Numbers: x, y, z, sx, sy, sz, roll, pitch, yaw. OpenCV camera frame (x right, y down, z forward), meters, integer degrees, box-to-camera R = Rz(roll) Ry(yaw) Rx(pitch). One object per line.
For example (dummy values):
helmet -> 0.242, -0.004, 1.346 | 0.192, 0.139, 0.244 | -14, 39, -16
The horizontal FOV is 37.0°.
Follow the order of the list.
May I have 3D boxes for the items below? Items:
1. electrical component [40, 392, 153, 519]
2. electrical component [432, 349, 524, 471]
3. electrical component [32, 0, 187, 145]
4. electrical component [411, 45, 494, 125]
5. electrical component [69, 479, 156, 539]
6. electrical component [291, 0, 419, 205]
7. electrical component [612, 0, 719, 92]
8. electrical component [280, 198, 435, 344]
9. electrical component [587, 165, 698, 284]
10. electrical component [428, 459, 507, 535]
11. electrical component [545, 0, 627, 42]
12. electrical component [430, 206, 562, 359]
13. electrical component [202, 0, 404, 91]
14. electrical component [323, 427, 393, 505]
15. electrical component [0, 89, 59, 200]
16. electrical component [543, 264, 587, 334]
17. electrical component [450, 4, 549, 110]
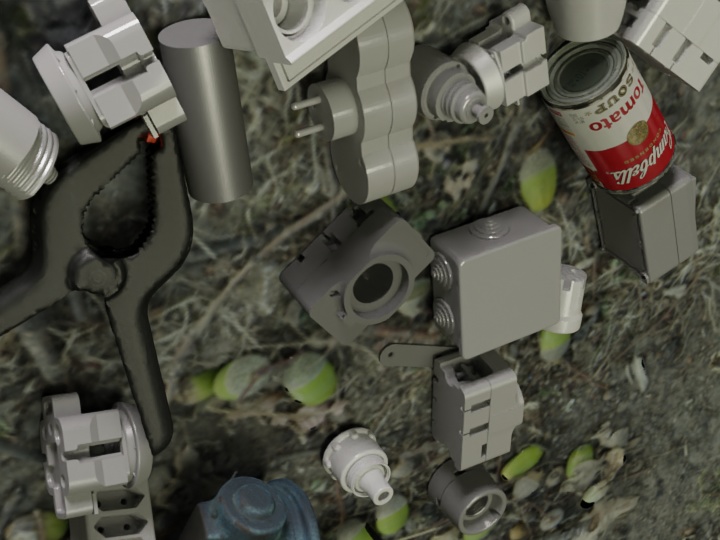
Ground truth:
electrical component -> -0.171, 0.117, 0.698 | 0.057, 0.058, 0.078 | -5, 83, -32
electrical component -> 0.095, 0.109, 0.872 | 0.056, 0.050, 0.089 | -17, 130, -20
electrical component -> -0.137, -0.102, 0.576 | 0.057, 0.058, 0.078 | -29, 108, -9
electrical component -> 0.054, -0.114, 0.684 | 0.040, 0.078, 0.040 | -25, 134, -28
electrical component -> -0.177, 0.192, 0.745 | 0.047, 0.083, 0.076 | 1, 157, -33
electrical component -> -0.008, -0.102, 0.666 | 0.074, 0.052, 0.138 | -20, 128, -21
electrical component -> 0.221, -0.176, 0.767 | 0.089, 0.050, 0.055 | 21, 107, -40
electrical component -> 0.000, 0.000, 0.737 | 0.089, 0.055, 0.050 | -45, 133, 1
electrical component -> 0.226, -0.050, 0.846 | 0.061, 0.061, 0.096 | -32, 132, -11
electrical component -> 0.094, 0.196, 0.935 | 0.055, 0.047, 0.055 | -17, 127, -23
electrical component -> 0.164, -0.203, 0.716 | 0.079, 0.044, 0.077 | -26, 131, -16
electrical component -> 0.101, 0.007, 0.809 | 0.100, 0.048, 0.099 | -19, 125, -20
electrical component -> -0.023, -0.165, 0.586 | 0.121, 0.063, 0.078 | -43, 129, -27
electrical component -> 0.003, 0.157, 0.840 | 0.048, 0.062, 0.048 | -17, 128, -23
electrical component -> -0.194, -0.071, 0.572 | 0.043, 0.043, 0.081 | -46, 133, 2
electrical component -> 0.162, 0.023, 0.870 | 0.040, 0.040, 0.046 | -7, 117, -29
electrical component -> 0.091, -0.135, 0.714 | 0.055, 0.048, 0.066 | -32, 132, -21
